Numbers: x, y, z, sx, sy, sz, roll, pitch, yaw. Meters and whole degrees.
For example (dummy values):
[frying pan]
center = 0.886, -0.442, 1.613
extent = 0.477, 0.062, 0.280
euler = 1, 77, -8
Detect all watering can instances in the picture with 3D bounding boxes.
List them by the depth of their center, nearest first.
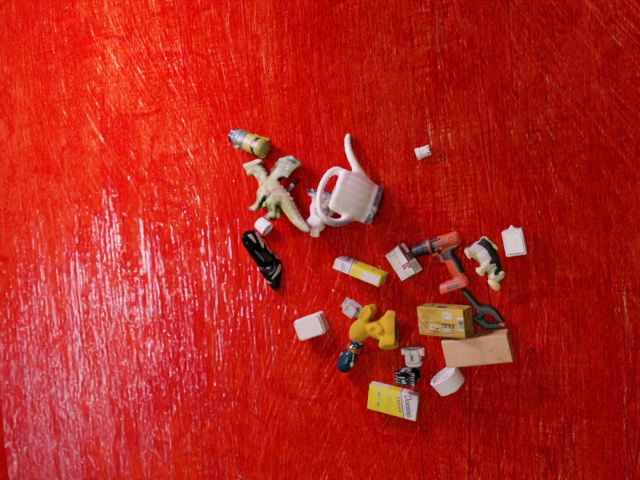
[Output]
[watering can]
center = 0.120, -0.192, 1.777
extent = 0.224, 0.353, 0.102
euler = 24, -20, -4

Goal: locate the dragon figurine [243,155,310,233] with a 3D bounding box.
[dragon figurine]
center = -0.143, -0.195, 1.878
extent = 0.414, 0.242, 0.122
euler = 24, 7, 36

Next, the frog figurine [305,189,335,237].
[frog figurine]
center = 0.006, -0.092, 1.830
extent = 0.123, 0.162, 0.135
euler = -2, -16, -4
